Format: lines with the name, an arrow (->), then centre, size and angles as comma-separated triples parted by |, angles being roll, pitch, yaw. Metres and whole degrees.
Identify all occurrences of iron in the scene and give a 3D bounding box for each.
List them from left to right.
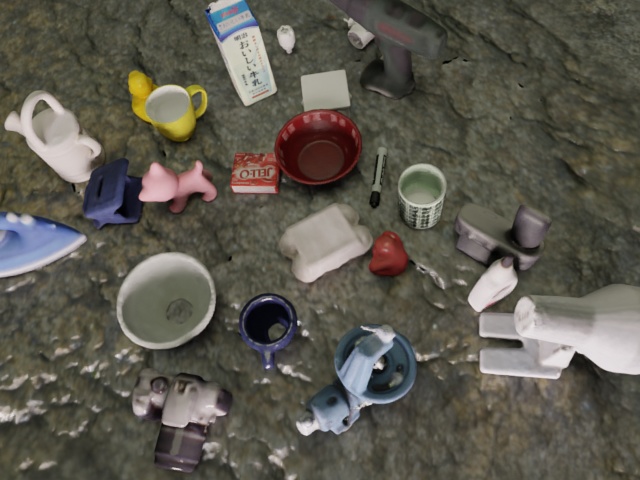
iron -> -0.570, -0.014, 1.016 | 0.258, 0.141, 0.118 | -9, 66, 2

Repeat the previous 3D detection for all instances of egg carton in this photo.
egg carton -> 0.009, 0.004, 0.984 | 0.150, 0.069, 0.107 | -29, 66, -6

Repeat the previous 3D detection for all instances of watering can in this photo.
watering can -> -0.495, -0.195, 1.058 | 0.172, 0.194, 0.101 | -7, 66, 4

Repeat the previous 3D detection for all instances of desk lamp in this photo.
desk lamp -> 0.343, 0.133, 0.811 | 0.203, 0.214, 0.118 | 1, 67, 7

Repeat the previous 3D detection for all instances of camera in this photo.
camera -> -0.223, 0.275, 0.874 | 0.143, 0.101, 0.137 | 7, 68, 10

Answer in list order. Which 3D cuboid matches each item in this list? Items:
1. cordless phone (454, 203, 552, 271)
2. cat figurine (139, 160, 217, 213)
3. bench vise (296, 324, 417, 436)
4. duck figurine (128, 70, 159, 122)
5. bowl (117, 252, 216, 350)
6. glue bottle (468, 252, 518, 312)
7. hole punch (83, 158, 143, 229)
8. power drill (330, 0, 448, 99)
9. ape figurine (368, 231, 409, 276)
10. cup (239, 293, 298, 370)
cordless phone -> 0.290, -0.028, 0.903 | 0.147, 0.185, 0.094 | 29, 73, 17
cat figurine -> -0.263, -0.105, 1.035 | 0.128, 0.118, 0.067 | -25, 66, -5
bench vise -> 0.060, 0.201, 0.809 | 0.121, 0.220, 0.207 | 28, 72, 17
duck figurine -> -0.349, -0.294, 1.144 | 0.077, 0.086, 0.104 | -31, 67, -7
bowl -> -0.248, 0.109, 0.963 | 0.167, 0.075, 0.167 | -2, 66, 5
glue bottle -> 0.272, 0.057, 0.874 | 0.078, 0.173, 0.037 | -34, 67, -8
hole punch -> -0.388, -0.087, 1.056 | 0.101, 0.091, 0.108 | -3, 66, 5
power drill -> 0.118, -0.364, 1.055 | 0.229, 0.208, 0.076 | 23, 71, 16
ape figurine -> 0.111, 0.019, 0.953 | 0.078, 0.092, 0.076 | -44, 69, -12
cup -> -0.075, 0.154, 0.913 | 0.091, 0.095, 0.117 | -5, 66, 4
